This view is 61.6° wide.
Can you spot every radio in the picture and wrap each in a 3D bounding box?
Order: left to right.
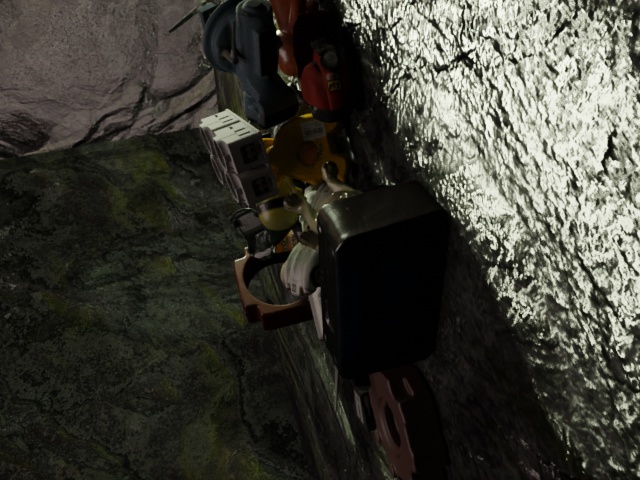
[{"bbox_3d":[0.069,0.054,0.627,0.073,0.131,0.229,-121,22,-52],"label":"radio"}]

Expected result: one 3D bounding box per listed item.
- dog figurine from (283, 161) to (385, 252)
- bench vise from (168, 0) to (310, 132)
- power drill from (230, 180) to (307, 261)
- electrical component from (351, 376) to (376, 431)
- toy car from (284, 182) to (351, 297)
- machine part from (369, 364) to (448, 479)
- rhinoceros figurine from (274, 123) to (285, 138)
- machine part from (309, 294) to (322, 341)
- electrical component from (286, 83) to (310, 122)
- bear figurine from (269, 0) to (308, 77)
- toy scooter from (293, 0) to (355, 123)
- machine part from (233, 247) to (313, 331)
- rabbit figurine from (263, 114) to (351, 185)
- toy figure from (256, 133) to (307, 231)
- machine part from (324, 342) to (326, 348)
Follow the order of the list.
[{"bbox_3d":[0.058,-0.007,0.742,0.191,0.121,0.172,34,172,49],"label":"dog figurine"},{"bbox_3d":[-0.122,-0.288,0.831,0.241,0.129,0.223,48,167,27],"label":"bench vise"},{"bbox_3d":[-0.091,-0.063,1.110,0.232,0.086,0.207,62,-146,-8],"label":"power drill"},{"bbox_3d":[0.094,0.312,0.979,0.075,0.048,0.119,-140,41,-72],"label":"electrical component"},{"bbox_3d":[-0.002,-0.003,0.877,0.074,0.056,0.201,7,71,55],"label":"toy car"},{"bbox_3d":[0.122,0.264,0.779,0.179,0.056,0.179,169,90,-77],"label":"machine part"},{"bbox_3d":[-0.048,-0.187,1.078,0.190,0.073,0.112,-131,30,-66],"label":"rhinoceros figurine"},{"bbox_3d":[0.015,0.110,1.074,0.079,0.079,0.243,122,134,-74],"label":"machine part"},{"bbox_3d":[-0.035,-0.233,0.957,0.078,0.102,0.045,-26,36,44],"label":"electrical component"},{"bbox_3d":[-0.069,-0.358,0.883,0.120,0.132,0.195,-111,20,-54],"label":"bear figurine"},{"bbox_3d":[0.002,-0.261,0.771,0.184,0.075,0.135,-108,11,-48],"label":"toy scooter"},{"bbox_3d":[-0.090,0.099,1.253,0.087,0.201,0.202,90,163,-51],"label":"machine part"},{"bbox_3d":[-0.026,-0.142,0.899,0.173,0.162,0.121,-76,-36,-76],"label":"rabbit figurine"},{"bbox_3d":[-0.094,-0.105,1.002,0.180,0.089,0.082,66,164,-1],"label":"toy figure"},{"bbox_3d":[0.048,0.146,0.986,0.039,0.084,0.138,-71,-13,-60],"label":"machine part"}]
